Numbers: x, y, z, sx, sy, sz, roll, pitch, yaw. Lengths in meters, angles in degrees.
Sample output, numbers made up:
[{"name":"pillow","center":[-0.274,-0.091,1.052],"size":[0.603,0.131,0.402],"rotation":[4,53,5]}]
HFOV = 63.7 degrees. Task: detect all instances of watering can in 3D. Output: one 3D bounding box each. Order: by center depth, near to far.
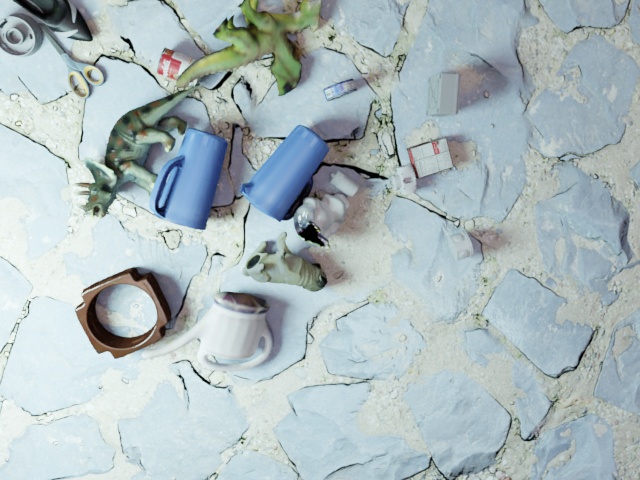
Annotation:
[{"name":"watering can","center":[-0.270,0.240,1.357],"size":[0.346,0.223,0.105],"rotation":[13,7,-29]}]

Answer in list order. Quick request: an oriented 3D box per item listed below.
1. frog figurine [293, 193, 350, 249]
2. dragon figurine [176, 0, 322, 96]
[{"name":"frog figurine","center":[0.004,-0.070,1.391],"size":[0.122,0.163,0.135],"rotation":[-12,-47,46]},{"name":"dragon figurine","center":[-0.146,-0.468,1.296],"size":[0.240,0.412,0.123],"rotation":[40,-6,-22]}]
